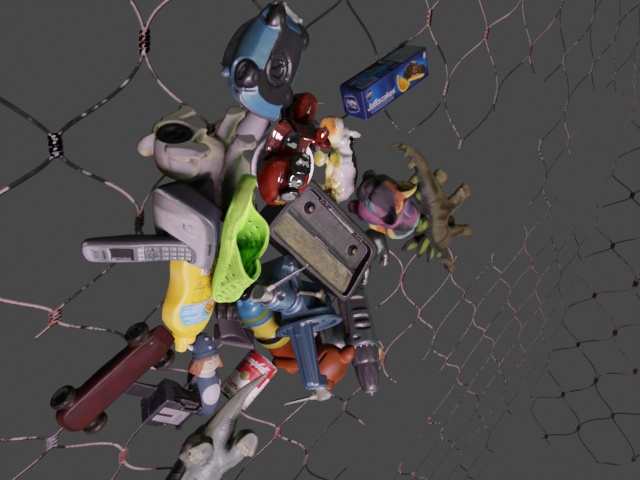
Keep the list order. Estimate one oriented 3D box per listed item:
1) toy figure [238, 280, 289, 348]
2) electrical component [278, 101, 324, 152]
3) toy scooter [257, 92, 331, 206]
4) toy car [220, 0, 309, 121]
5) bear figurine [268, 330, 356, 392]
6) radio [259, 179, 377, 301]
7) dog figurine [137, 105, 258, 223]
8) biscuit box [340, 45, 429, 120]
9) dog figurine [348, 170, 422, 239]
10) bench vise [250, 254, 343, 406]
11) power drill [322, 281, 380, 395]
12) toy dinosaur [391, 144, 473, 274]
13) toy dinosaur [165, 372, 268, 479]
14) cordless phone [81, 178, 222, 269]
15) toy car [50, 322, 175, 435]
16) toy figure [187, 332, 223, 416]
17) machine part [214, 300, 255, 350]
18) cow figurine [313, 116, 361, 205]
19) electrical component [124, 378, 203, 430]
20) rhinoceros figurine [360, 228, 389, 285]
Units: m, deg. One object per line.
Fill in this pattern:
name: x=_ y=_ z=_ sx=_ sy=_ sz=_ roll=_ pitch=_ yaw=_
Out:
toy figure: x=-0.112 y=0.133 z=0.992 sx=0.089 sy=0.082 sz=0.180 roll=-56 pitch=142 yaw=-16
electrical component: x=-0.028 y=-0.200 z=0.935 sx=0.078 sy=0.045 sz=0.102 roll=-35 pitch=132 yaw=-33
toy scooter: x=-0.034 y=-0.129 z=0.808 sx=0.075 sy=0.135 sz=0.183 roll=13 pitch=103 yaw=-30
toy car: x=-0.091 y=-0.264 z=0.784 sx=0.109 sy=0.103 sz=0.161 roll=13 pitch=96 yaw=-58
bear figurine: x=-0.009 y=0.229 z=1.066 sx=0.120 sy=0.196 sz=0.131 roll=-57 pitch=141 yaw=-13
radio: x=-0.002 y=-0.003 z=0.998 sx=0.229 sy=0.073 sz=0.131 roll=44 pitch=75 yaw=-32
dog figurine: x=-0.175 y=-0.089 z=0.805 sx=0.172 sy=0.121 sz=0.190 roll=0 pitch=135 yaw=-12
biscuit box: x=0.127 y=-0.307 z=1.037 sx=0.203 sy=0.059 sz=0.062 roll=-39 pitch=135 yaw=-27
dog figurine: x=0.144 y=-0.064 z=1.049 sx=0.191 sy=0.219 sz=0.108 roll=32 pitch=92 yaw=-15
bench vise: x=-0.031 y=0.149 z=0.907 sx=0.223 sy=0.129 sz=0.240 roll=43 pitch=31 yaw=-68
power drill: x=0.062 y=0.211 z=1.116 sx=0.086 sy=0.232 sz=0.207 roll=-5 pitch=161 yaw=-8
toy dinosaur: x=0.265 y=-0.071 z=1.285 sx=0.198 sy=0.105 sz=0.470 roll=-42 pitch=131 yaw=-20
toy dinosaur: x=-0.223 y=0.413 z=0.962 sx=0.131 sy=0.192 sz=0.405 roll=44 pitch=67 yaw=-18
cordless phone: x=-0.232 y=-0.016 z=0.734 sx=0.184 sy=0.089 sz=0.146 roll=-4 pitch=151 yaw=-17
toy car: x=-0.315 y=0.209 z=0.829 sx=0.202 sy=0.053 sz=0.089 roll=-45 pitch=126 yaw=-17
toy figure: x=-0.206 y=0.240 z=0.966 sx=0.064 sy=0.058 sz=0.154 roll=-47 pitch=146 yaw=-66
machine part: x=-0.154 y=0.152 z=0.939 sx=0.138 sy=0.084 sz=0.039 roll=92 pitch=17 yaw=-53
cow figurine: x=0.039 y=-0.156 z=1.015 sx=0.098 sy=0.068 sz=0.167 roll=-28 pitch=132 yaw=-44
electrical component: x=-0.266 y=0.270 z=0.899 sx=0.075 sy=0.048 sz=0.119 roll=-42 pitch=134 yaw=16
rhinoceros figurine: x=0.075 y=0.037 z=1.153 sx=0.190 sy=0.073 sz=0.111 roll=-31 pitch=132 yaw=-34
